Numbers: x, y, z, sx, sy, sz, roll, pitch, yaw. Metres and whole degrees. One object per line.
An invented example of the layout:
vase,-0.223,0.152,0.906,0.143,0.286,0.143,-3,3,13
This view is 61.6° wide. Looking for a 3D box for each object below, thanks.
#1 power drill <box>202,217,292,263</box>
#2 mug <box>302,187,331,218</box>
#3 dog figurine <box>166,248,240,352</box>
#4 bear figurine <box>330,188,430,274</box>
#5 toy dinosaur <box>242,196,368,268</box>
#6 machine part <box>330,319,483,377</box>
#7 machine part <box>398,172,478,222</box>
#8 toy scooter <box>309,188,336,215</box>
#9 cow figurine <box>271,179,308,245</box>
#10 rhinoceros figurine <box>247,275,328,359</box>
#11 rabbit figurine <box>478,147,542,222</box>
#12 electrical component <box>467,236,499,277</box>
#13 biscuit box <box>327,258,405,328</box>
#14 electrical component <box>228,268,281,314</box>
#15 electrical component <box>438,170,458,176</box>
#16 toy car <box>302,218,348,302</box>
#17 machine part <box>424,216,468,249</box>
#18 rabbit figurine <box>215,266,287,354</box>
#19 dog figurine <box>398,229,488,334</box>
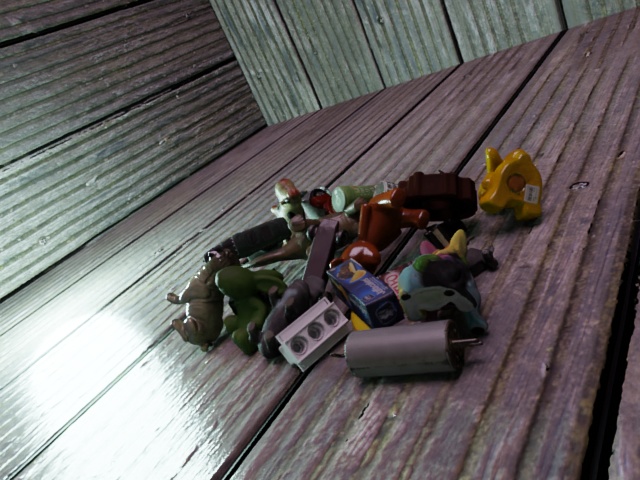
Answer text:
power drill,-0.182,0.015,1.417,0.232,0.086,0.207,-25,-14,0
mug,0.002,-0.094,1.555,0.081,0.107,0.109,-8,23,36
dog figurine,-0.231,0.130,1.170,0.190,0.172,0.121,-40,-17,33
bear figurine,0.116,0.002,1.099,0.132,0.120,0.196,0,57,57
toy dinosaur,-0.003,-0.004,1.286,0.472,0.105,0.198,-17,-8,7
machine part,0.128,0.169,0.828,0.243,0.079,0.079,-14,23,30
machine part,0.252,-0.090,1.153,0.179,0.179,0.056,-8,68,38
toy scooter,0.066,-0.083,1.453,0.184,0.075,0.135,3,37,-20
cow figurine,-0.077,-0.073,1.471,0.085,0.194,0.127,-24,20,-25
rhinoceros figurine,-0.055,0.144,1.045,0.073,0.112,0.190,15,60,43
rabbit figurine,0.380,-0.115,1.132,0.122,0.162,0.173,2,-8,-2
electrical component,0.287,0.032,1.018,0.078,0.045,0.102,-28,21,-13
biscuit box,0.078,0.096,0.975,0.059,0.062,0.203,-25,20,-12
electrical component,-0.150,0.131,1.258,0.115,0.058,0.134,-25,20,7
electrical component,0.298,-0.114,1.341,0.119,0.047,0.075,-58,22,-2
toy car,0.001,0.054,1.147,0.089,0.053,0.202,10,79,32
machine part,0.264,-0.010,1.121,0.039,0.084,0.139,-49,-6,37
rabbit figurine,-0.141,0.124,1.106,0.159,0.170,0.121,-27,21,-4
dog figurine,0.202,0.051,0.903,0.108,0.191,0.219,-23,35,25
